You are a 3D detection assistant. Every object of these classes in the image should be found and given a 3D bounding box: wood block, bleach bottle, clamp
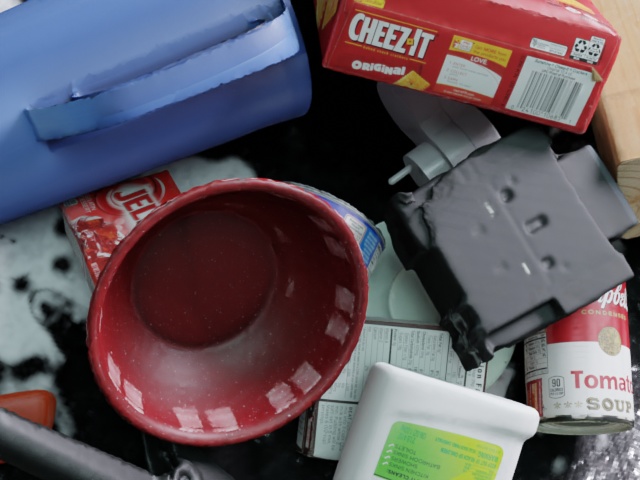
[{"bbox_3d":[0.222,-0.117,0.717,0.091,0.090,0.206,-12,56,11],"label":"wood block"},{"bbox_3d":[0.040,0.202,0.604,0.102,0.068,0.251,17,86,-3],"label":"bleach bottle"},{"bbox_3d":[-0.086,0.135,0.610,0.210,0.036,0.164,52,32,-9],"label":"clamp"}]

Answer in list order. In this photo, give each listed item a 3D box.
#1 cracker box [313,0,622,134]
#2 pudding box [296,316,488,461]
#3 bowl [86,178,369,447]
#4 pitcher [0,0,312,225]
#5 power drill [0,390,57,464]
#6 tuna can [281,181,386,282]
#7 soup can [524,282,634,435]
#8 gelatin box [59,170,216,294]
[{"bbox_3d":[0.081,-0.158,0.684,0.164,0.072,0.213,13,29,-10],"label":"cracker box"},{"bbox_3d":[0.046,0.094,0.664,0.113,0.039,0.090,7,88,-14],"label":"pudding box"},{"bbox_3d":[-0.056,0.034,0.601,0.161,0.055,0.162,-9,115,-21],"label":"bowl"},{"bbox_3d":[-0.132,-0.091,0.631,0.242,0.149,0.145,-25,67,-14],"label":"pitcher"},{"bbox_3d":[-0.172,0.180,0.583,0.184,0.057,0.187,-5,73,-19],"label":"power drill"},{"bbox_3d":[-0.004,0.001,0.667,0.086,0.086,0.033,27,70,-4],"label":"tuna can"},{"bbox_3d":[0.168,0.072,0.697,0.068,0.069,0.102,5,72,-12],"label":"soup can"},{"bbox_3d":[-0.111,0.000,0.650,0.073,0.030,0.089,-17,45,-17],"label":"gelatin box"}]
